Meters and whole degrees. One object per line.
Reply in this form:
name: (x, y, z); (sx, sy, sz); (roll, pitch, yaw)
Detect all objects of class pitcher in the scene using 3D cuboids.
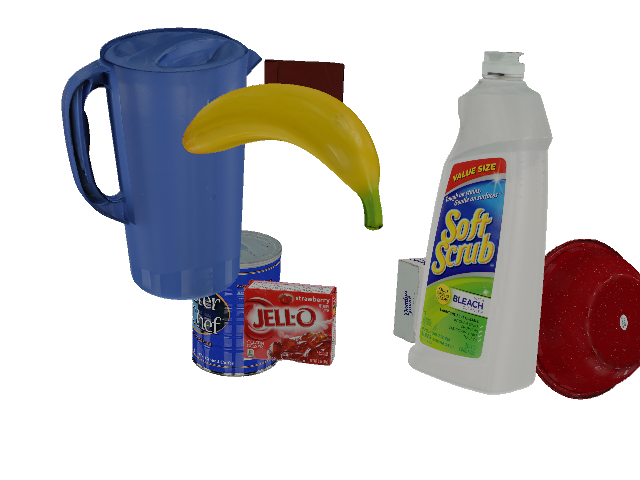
pitcher: (-0.141, -0.068, 1.001); (0.149, 0.243, 0.144); (8, 28, 13)

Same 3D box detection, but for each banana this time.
banana: (-0.026, -0.068, 0.691); (0.037, 0.069, 0.198); (18, 6, -45)

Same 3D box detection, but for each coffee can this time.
coffee can: (-0.097, 0.071, 1.227); (0.103, 0.140, 0.103); (2, 21, -1)

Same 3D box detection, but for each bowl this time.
bowl: (0.277, 0.078, 1.048); (0.161, 0.162, 0.055); (0, -1, -29)

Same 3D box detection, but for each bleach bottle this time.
bleach bottle: (0.124, -0.017, 0.811); (0.067, 0.251, 0.103); (-7, 15, -40)

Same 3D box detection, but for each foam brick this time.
foam brick: (-0.018, -0.169, 1.163); (0.078, 0.051, 0.053); (0, 11, -17)

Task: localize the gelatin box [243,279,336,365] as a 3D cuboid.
gelatin box: (-0.030, 0.079, 1.031); (0.089, 0.073, 0.030); (4, 16, 10)

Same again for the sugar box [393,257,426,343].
sugar box: (0.171, 0.065, 1.250); (0.175, 0.093, 0.048); (-5, 14, -32)
